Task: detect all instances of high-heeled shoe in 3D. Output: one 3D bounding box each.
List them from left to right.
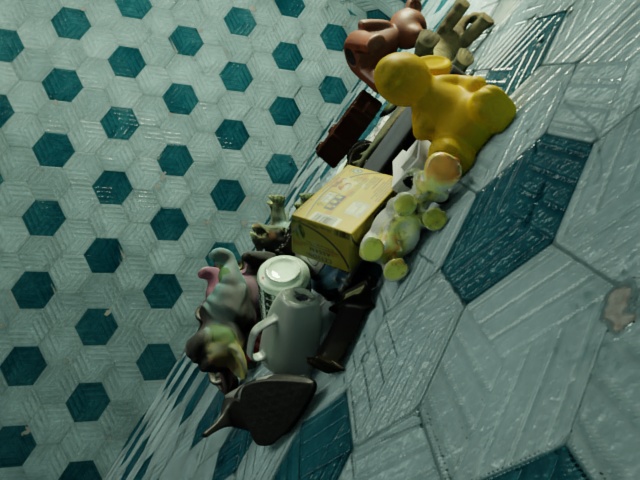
[{"bbox_3d":[-0.065,0.223,0.765,0.249,0.086,0.145,-29,-5,33],"label":"high-heeled shoe"}]

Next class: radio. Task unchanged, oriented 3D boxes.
[{"bbox_3d":[0.162,-0.170,0.865,0.229,0.073,0.131,-55,11,15],"label":"radio"}]

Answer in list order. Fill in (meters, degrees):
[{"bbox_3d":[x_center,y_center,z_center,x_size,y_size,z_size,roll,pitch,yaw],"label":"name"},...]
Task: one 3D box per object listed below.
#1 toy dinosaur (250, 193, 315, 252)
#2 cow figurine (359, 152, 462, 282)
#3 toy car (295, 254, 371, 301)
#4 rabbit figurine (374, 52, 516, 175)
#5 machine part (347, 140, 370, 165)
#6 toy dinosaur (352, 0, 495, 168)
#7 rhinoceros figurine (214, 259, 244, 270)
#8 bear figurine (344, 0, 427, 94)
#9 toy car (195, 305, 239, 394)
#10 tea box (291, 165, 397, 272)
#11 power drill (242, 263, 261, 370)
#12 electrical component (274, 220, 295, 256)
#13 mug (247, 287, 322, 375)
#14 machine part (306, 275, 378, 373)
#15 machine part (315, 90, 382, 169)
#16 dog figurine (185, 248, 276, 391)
[{"bbox_3d":[-0.066,-0.005,1.259,0.405,0.131,0.192,57,-145,-86],"label":"toy dinosaur"},{"bbox_3d":[0.115,-0.034,0.680,0.167,0.068,0.098,-54,5,6],"label":"cow figurine"},{"bbox_3d":[0.012,0.031,0.836,0.109,0.103,0.162,-58,7,-5],"label":"toy car"},{"bbox_3d":[0.149,-0.190,0.702,0.122,0.173,0.162,-54,14,34],"label":"rabbit figurine"},{"bbox_3d":[0.095,-0.167,1.115,0.079,0.079,0.243,-54,6,12],"label":"machine part"},{"bbox_3d":[0.201,-0.306,1.021,0.471,0.105,0.198,-50,-3,-30],"label":"toy dinosaur"},{"bbox_3d":[-0.159,0.078,1.245,0.112,0.190,0.073,-17,59,32],"label":"rhinoceros figurine"},{"bbox_3d":[0.151,-0.392,1.071,0.196,0.120,0.132,-26,42,-13],"label":"bear figurine"},{"bbox_3d":[-0.218,0.227,1.115,0.053,0.202,0.089,-18,-27,-1],"label":"toy car"},{"bbox_3d":[0.042,-0.036,0.773,0.169,0.098,0.068,-42,-37,-44],"label":"tea box"},{"bbox_3d":[-0.145,0.145,1.129,0.207,0.086,0.232,169,107,-79],"label":"power drill"},{"bbox_3d":[-0.002,-0.003,0.973,0.134,0.115,0.058,-59,15,-21],"label":"electrical component"},{"bbox_3d":[-0.048,0.120,0.735,0.081,0.109,0.107,42,126,50],"label":"mug"},{"bbox_3d":[0.030,0.110,0.698,0.084,0.039,0.139,-31,24,50],"label":"machine part"},{"bbox_3d":[0.058,-0.230,1.106,0.179,0.056,0.179,-52,8,10],"label":"machine part"},{"bbox_3d":[-0.132,0.133,0.900,0.108,0.191,0.219,-40,53,47],"label":"dog figurine"}]
